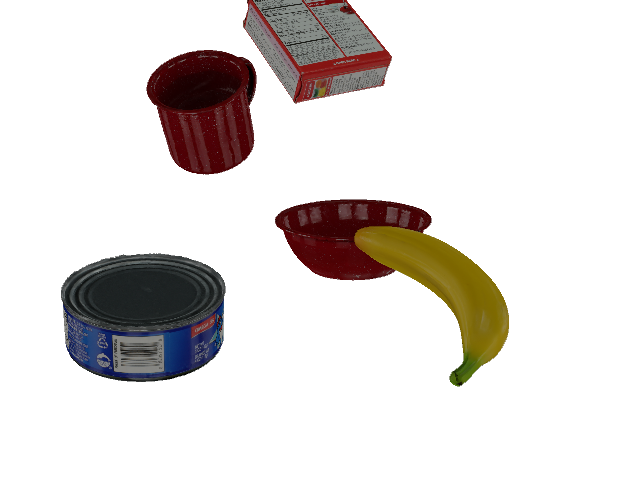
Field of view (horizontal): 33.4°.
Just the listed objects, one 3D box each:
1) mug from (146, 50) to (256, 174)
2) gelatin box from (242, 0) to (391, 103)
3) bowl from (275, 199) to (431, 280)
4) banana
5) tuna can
[{"bbox_3d":[-0.099,-0.123,0.991,0.093,0.081,0.117,22,52,26],"label":"mug"},{"bbox_3d":[-0.004,-0.140,0.755,0.073,0.089,0.030,-15,-37,-27],"label":"gelatin box"},{"bbox_3d":[0.034,0.002,1.102,0.162,0.055,0.162,-1,15,0],"label":"bowl"},{"bbox_3d":[0.090,0.034,0.802,0.069,0.037,0.198,-9,32,-17],"label":"banana"},{"bbox_3d":[-0.093,0.040,0.568,0.086,0.034,0.086,2,24,-1],"label":"tuna can"}]
